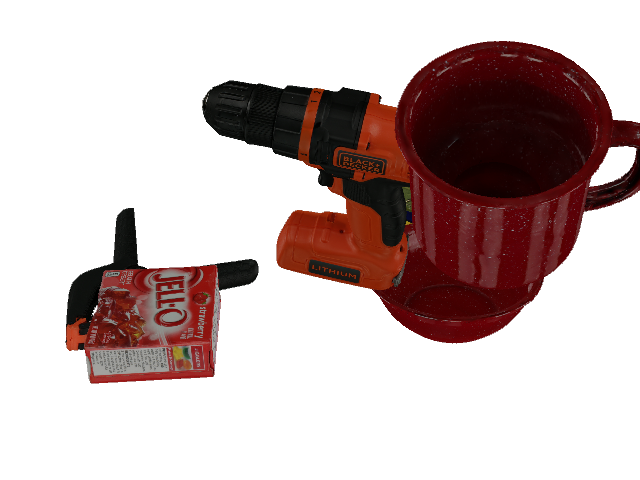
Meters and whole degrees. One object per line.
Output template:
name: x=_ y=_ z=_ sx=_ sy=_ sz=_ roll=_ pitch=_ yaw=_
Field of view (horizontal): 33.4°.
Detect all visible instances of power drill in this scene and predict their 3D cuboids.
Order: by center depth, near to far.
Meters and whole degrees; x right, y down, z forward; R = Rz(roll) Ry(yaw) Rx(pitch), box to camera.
power drill: x=0.005 y=-0.040 z=0.797 sx=0.184 sy=0.057 sz=0.188 roll=13 pitch=-31 yaw=6

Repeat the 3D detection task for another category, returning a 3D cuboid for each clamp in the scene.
clamp: x=-0.182 y=0.038 z=1.028 sx=0.165 sy=0.036 sz=0.209 roll=26 pitch=36 yaw=24

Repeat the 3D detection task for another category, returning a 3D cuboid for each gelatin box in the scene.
gelatin box: x=-0.099 y=0.048 z=0.646 sx=0.073 sy=0.030 sz=0.089 roll=-3 pitch=29 yaw=0

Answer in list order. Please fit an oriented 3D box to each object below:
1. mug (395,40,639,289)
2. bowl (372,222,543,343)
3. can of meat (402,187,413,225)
mug: x=0.094 y=-0.032 z=0.493 sx=0.117 sy=0.093 sz=0.081 roll=-6 pitch=-34 yaw=3
bowl: x=0.120 y=0.044 z=0.975 sx=0.162 sy=0.055 sz=0.162 roll=-1 pitch=34 yaw=1
can of meat: x=0.088 y=-0.013 z=1.185 sx=0.102 sy=0.084 sz=0.057 roll=21 pitch=26 yaw=30
